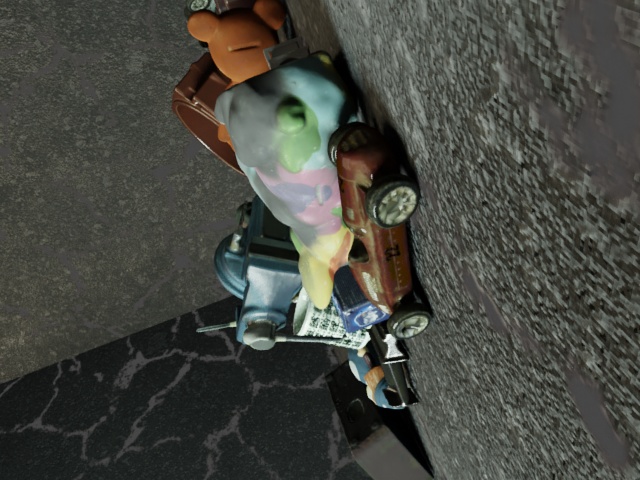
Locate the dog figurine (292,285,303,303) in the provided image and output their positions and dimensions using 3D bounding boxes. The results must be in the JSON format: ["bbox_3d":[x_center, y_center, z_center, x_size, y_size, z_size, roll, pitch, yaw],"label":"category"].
[{"bbox_3d":[-0.005,-0.003,0.851,0.121,0.173,0.190,-14,-67,-67],"label":"dog figurine"}]

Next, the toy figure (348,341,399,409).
[{"bbox_3d":[0.088,0.209,0.832,0.064,0.057,0.155,28,-166,-26],"label":"toy figure"}]

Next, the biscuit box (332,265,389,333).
[{"bbox_3d":[0.022,0.010,0.655,0.059,0.063,0.203,74,174,-55],"label":"biscuit box"}]

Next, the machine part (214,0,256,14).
[{"bbox_3d":[-0.108,-0.317,0.776,0.179,0.056,0.179,159,89,-85],"label":"machine part"}]

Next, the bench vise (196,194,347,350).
[{"bbox_3d":[-0.075,0.065,0.677,0.240,0.129,0.224,115,149,-46],"label":"bench vise"}]

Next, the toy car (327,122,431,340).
[{"bbox_3d":[0.045,0.002,0.426,0.201,0.053,0.089,76,168,-45],"label":"toy car"}]

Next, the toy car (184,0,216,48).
[{"bbox_3d":[-0.198,-0.389,0.889,0.073,0.056,0.201,62,173,6],"label":"toy car"}]

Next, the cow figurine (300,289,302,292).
[{"bbox_3d":[0.013,0.105,1.077,0.127,0.085,0.195,84,165,-49],"label":"cow figurine"}]

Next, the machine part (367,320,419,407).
[{"bbox_3d":[0.089,0.151,0.666,0.084,0.039,0.138,-129,20,-60],"label":"machine part"}]

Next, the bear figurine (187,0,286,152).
[{"bbox_3d":[-0.083,-0.193,0.654,0.132,0.120,0.195,-111,4,-57],"label":"bear figurine"}]

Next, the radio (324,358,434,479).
[{"bbox_3d":[0.088,0.298,0.879,0.131,0.073,0.230,49,-178,-22],"label":"radio"}]

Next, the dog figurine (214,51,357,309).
[{"bbox_3d":[-0.003,-0.042,0.491,0.219,0.108,0.192,66,173,-10],"label":"dog figurine"}]

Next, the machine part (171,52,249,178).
[{"bbox_3d":[-0.134,-0.182,0.852,0.201,0.087,0.201,41,168,-13],"label":"machine part"}]

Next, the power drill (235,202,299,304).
[{"bbox_3d":[-0.093,0.040,1.069,0.232,0.086,0.207,44,156,41],"label":"power drill"}]
